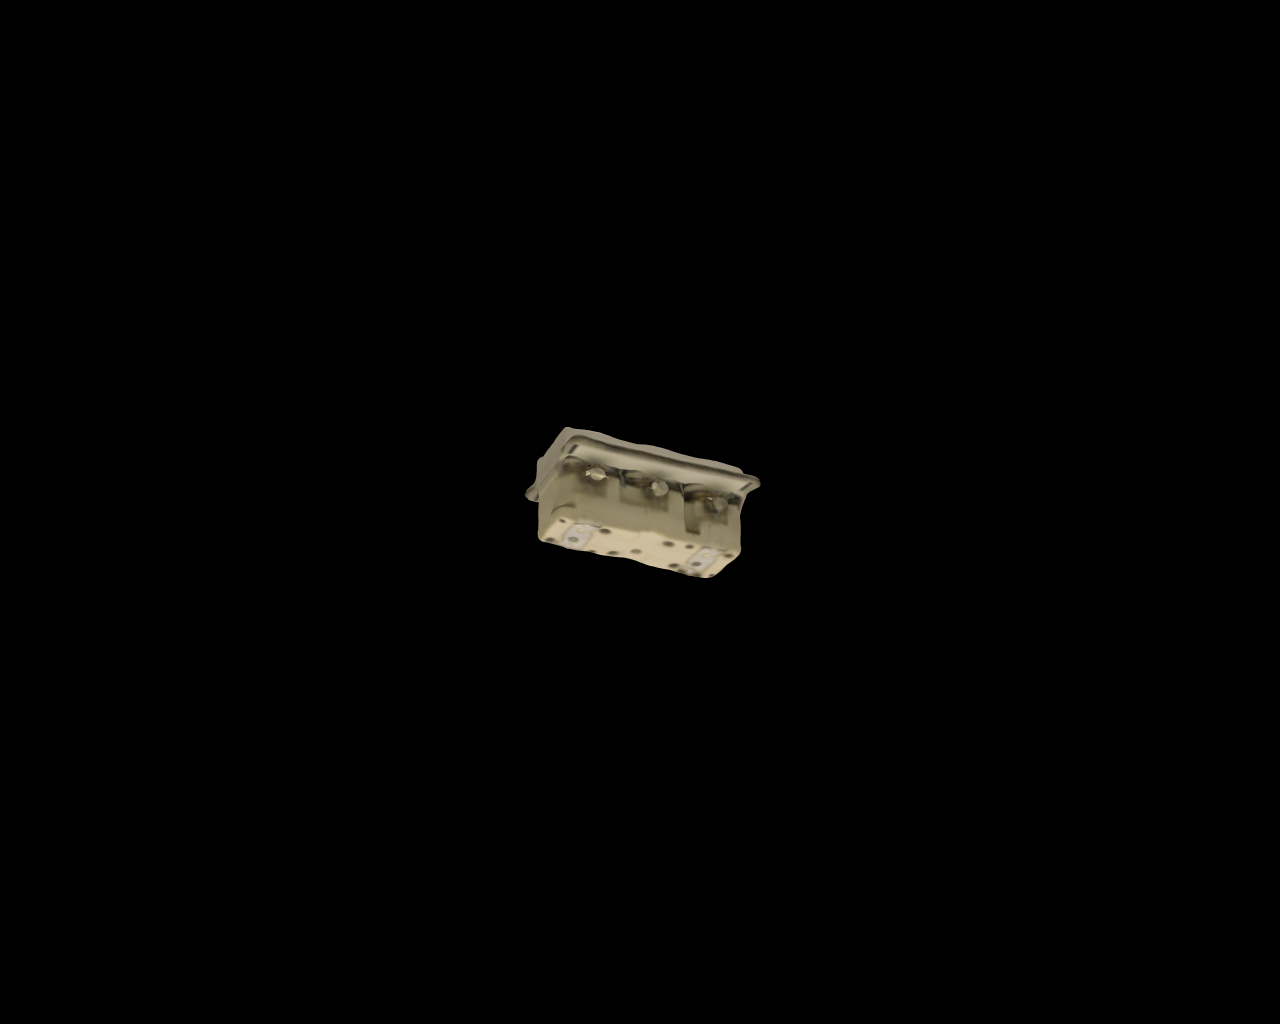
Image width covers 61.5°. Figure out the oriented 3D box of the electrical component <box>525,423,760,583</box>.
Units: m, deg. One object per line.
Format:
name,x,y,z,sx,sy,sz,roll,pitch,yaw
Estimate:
electrical component,0.001,-0.003,0.650,0.121,0.063,0.078,13,-32,-22
